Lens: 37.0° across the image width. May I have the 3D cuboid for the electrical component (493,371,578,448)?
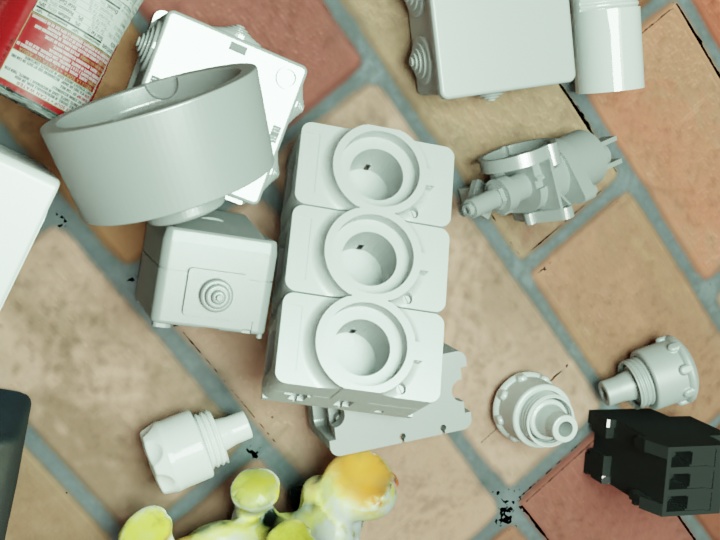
[{"bbox_3d":[0.118,0.094,0.693,0.048,0.062,0.048,-3,98,-17],"label":"electrical component"}]

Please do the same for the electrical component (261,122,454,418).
[{"bbox_3d":[0.000,0.000,0.606,0.089,0.061,0.150,9,71,-12],"label":"electrical component"}]

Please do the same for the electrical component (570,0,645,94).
[{"bbox_3d":[0.155,-0.153,0.677,0.043,0.043,0.081,-9,101,-16],"label":"electrical component"}]

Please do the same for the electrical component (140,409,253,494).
[{"bbox_3d":[-0.095,0.103,0.636,0.062,0.043,0.043,-21,104,-15],"label":"electrical component"}]

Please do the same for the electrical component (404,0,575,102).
[{"bbox_3d":[0.076,-0.152,0.649,0.100,0.048,0.099,-10,101,-16],"label":"electrical component"}]

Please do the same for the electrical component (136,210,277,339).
[{"bbox_3d":[-0.085,-0.001,0.595,0.062,0.096,0.061,8,95,-19],"label":"electrical component"}]

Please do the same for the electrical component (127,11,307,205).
[{"bbox_3d":[-0.086,-0.090,0.607,0.100,0.048,0.099,20,92,-19],"label":"electrical component"}]

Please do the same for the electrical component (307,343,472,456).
[{"bbox_3d":[0.015,0.074,0.660,0.089,0.056,0.050,-9,101,-16],"label":"electrical component"}]

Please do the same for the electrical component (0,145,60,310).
[{"bbox_3d":[-0.204,-0.014,0.549,0.056,0.109,0.108,26,90,-22],"label":"electrical component"}]

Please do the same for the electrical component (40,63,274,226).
[{"bbox_3d":[-0.094,-0.056,0.528,0.108,0.108,0.060,-21,110,-14],"label":"electrical component"}]

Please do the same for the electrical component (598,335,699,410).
[{"bbox_3d":[0.192,0.074,0.724,0.062,0.048,0.048,-17,103,-8],"label":"electrical component"}]
